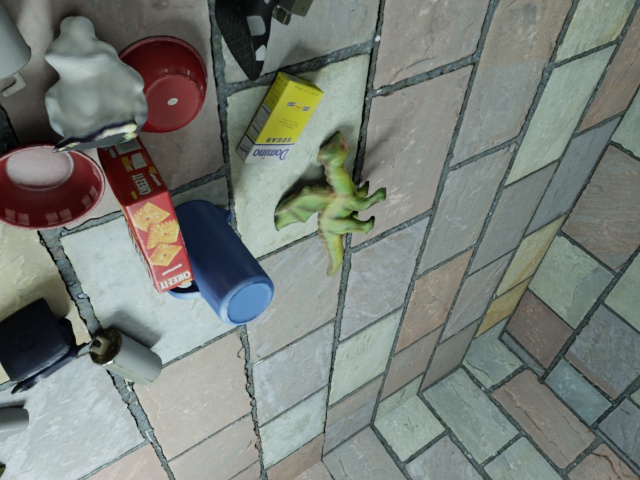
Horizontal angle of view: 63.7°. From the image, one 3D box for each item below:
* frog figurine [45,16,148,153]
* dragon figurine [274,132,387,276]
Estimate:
[{"bbox_3d":[-0.304,-0.206,0.684,0.136,0.159,0.124,-13,-176,25],"label":"frog figurine"},{"bbox_3d":[0.004,-0.060,1.201,0.242,0.125,0.402,5,125,-27],"label":"dragon figurine"}]
